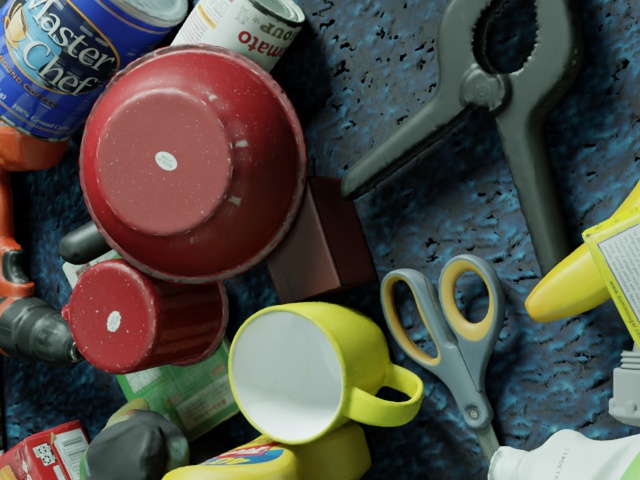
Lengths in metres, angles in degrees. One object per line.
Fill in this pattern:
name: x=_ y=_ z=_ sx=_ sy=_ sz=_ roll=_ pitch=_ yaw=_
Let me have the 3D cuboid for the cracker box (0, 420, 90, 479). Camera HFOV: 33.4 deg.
cracker box: x=-0.252 y=0.273 z=0.891 sx=0.214 sy=0.072 sz=0.164 roll=-35 pitch=76 yaw=29

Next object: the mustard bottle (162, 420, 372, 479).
mustard bottle: x=-0.050 y=0.162 z=0.690 sx=0.096 sy=0.191 sz=0.058 roll=-16 pitch=87 yaw=31

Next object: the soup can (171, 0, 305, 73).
soup can: x=-0.065 y=-0.132 z=0.742 sx=0.068 sy=0.068 sz=0.102 roll=47 pitch=115 yaw=18

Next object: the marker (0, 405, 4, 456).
marker: x=-0.288 y=0.138 z=0.930 sx=0.020 sy=0.020 sz=0.121 roll=-1 pitch=95 yaw=31

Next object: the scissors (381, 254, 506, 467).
scissors: x=0.111 y=0.095 z=0.687 sx=0.096 sy=0.016 sz=0.202 roll=-43 pitch=73 yaw=33

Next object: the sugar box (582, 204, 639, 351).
sugar box: x=0.238 y=-0.002 z=0.561 sx=0.176 sy=0.048 sz=0.093 roll=-27 pitch=90 yaw=14

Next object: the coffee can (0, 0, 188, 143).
coffee can: x=-0.180 y=-0.155 z=0.789 sx=0.140 sy=0.102 sz=0.103 roll=-40 pitch=75 yaw=28

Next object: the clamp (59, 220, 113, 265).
clamp: x=-0.105 y=-0.031 z=0.758 sx=0.172 sy=0.120 sz=0.039 roll=-10 pitch=131 yaw=30

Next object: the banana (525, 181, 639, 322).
banana: x=0.187 y=-0.032 z=0.611 sx=0.069 sy=0.037 sz=0.198 roll=23 pitch=105 yaw=6

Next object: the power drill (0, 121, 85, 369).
power drill: x=-0.246 y=0.001 z=0.860 sx=0.185 sy=0.057 sz=0.188 roll=13 pitch=100 yaw=36

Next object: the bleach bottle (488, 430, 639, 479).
bleach bottle: x=0.216 y=0.145 z=0.588 sx=0.251 sy=0.102 sz=0.068 roll=6 pitch=138 yaw=33

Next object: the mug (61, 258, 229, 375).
mug: x=-0.137 y=0.052 z=0.778 sx=0.117 sy=0.081 sz=0.093 roll=2 pitch=94 yaw=28

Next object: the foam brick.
foam brick: x=-0.005 y=0.001 z=0.729 sx=0.053 sy=0.051 sz=0.078 roll=-21 pitch=83 yaw=31

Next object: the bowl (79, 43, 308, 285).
bowl: x=-0.092 y=-0.049 z=0.688 sx=0.162 sy=0.055 sz=0.162 roll=1 pitch=93 yaw=13

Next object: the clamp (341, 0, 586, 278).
clamp: x=0.114 y=-0.083 z=0.658 sx=0.165 sy=0.036 sz=0.210 roll=31 pitch=111 yaw=23
